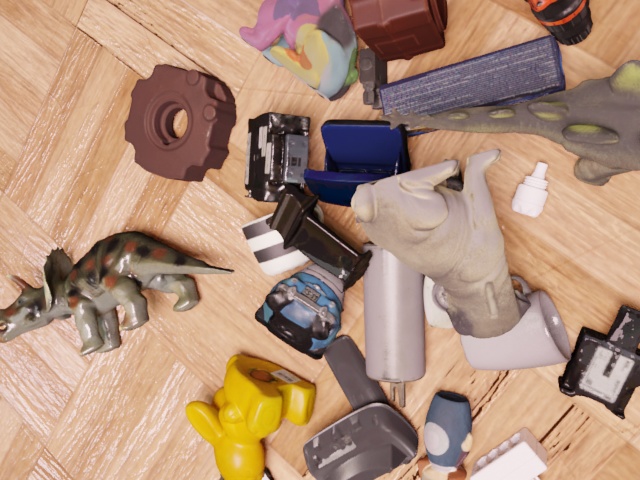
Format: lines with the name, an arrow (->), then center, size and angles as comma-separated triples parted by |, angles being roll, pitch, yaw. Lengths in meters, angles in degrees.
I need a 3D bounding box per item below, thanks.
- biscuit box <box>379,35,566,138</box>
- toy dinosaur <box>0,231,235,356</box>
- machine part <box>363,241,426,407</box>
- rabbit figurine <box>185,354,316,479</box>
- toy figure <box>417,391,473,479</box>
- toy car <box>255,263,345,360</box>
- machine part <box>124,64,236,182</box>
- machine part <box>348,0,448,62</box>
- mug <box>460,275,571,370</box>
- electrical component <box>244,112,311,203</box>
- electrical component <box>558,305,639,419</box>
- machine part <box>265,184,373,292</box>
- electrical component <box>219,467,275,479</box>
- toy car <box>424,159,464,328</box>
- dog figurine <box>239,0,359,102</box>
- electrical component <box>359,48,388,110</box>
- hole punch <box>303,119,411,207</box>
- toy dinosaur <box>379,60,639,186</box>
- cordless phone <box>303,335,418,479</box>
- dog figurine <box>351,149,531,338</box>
biscuit box -> 0.176, -0.173, 0.631 | 0.203, 0.059, 0.062 | -10, 88, 24
toy dinosaur -> -0.317, 0.058, 0.829 | 0.405, 0.131, 0.192 | -28, 83, 16
machine part -> 0.092, 0.086, 0.673 | 0.079, 0.079, 0.243 | -2, 93, 23
rabbit figurine -> -0.109, 0.258, 0.745 | 0.163, 0.122, 0.173 | 17, 101, 26
toy figure -> 0.154, 0.268, 0.670 | 0.058, 0.064, 0.154 | 6, 94, -13
toy car -> -0.015, 0.080, 0.698 | 0.109, 0.161, 0.103 | 31, 63, 7
machine part -> -0.211, -0.172, 0.796 | 0.180, 0.056, 0.179 | 2, 95, 24
machine part -> 0.083, -0.313, 0.585 | 0.087, 0.201, 0.201 | -8, 90, 21
mug -> 0.216, 0.102, 0.623 | 0.107, 0.080, 0.109 | -28, 74, 29
electrical component -> -0.055, -0.104, 0.697 | 0.134, 0.058, 0.114 | -158, 70, -66
electrical component -> 0.321, 0.127, 0.595 | 0.075, 0.047, 0.119 | 20, 100, 20
machine part -> -0.001, -0.002, 0.646 | 0.139, 0.039, 0.084 | 41, 127, 8
electrical component -> -0.108, 0.363, 0.794 | 0.078, 0.045, 0.102 | -43, 78, -10
toy car -> 0.152, 0.005, 0.644 | 0.056, 0.073, 0.201 | 0, 93, 22
dog figurine -> 0.007, -0.308, 0.670 | 0.192, 0.108, 0.219 | 38, 104, 19
electrical component -> 0.066, -0.212, 0.672 | 0.021, 0.063, 0.094 | 1, 93, 23
hole punch -> 0.049, -0.074, 0.653 | 0.142, 0.115, 0.092 | 3, 53, 20
toy dinosaur -> 0.301, -0.112, 0.509 | 0.472, 0.198, 0.105 | 1, 91, 21
cordless phone -> 0.029, 0.234, 0.719 | 0.146, 0.088, 0.184 | -38, 68, 22
dog figurine -> 0.118, 0.022, 0.528 | 0.172, 0.121, 0.190 | -15, 94, -19
